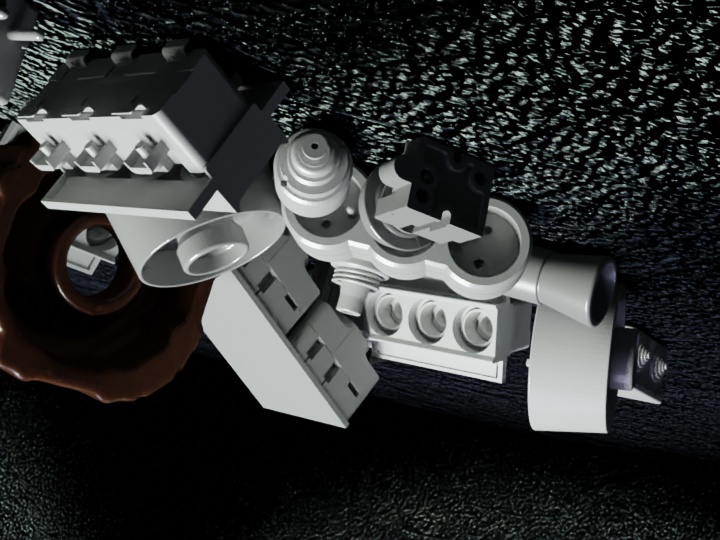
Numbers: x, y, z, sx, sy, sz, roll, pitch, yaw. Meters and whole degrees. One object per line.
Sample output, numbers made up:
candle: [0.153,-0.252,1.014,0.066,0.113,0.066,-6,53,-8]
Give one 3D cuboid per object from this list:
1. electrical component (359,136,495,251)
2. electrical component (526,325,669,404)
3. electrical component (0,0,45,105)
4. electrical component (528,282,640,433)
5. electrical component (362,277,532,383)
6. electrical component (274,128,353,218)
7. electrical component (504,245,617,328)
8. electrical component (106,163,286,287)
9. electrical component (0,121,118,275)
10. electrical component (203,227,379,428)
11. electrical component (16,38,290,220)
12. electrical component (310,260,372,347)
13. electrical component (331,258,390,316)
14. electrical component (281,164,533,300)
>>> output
electrical component: [0.031,-0.036,0.536,0.066,0.048,0.055,20,163,-26]
electrical component: [0.200,0.072,0.893,0.100,0.048,0.100,8,169,37]
electrical component: [-0.164,-0.102,0.447,0.077,0.047,0.066,9,169,34]
electrical component: [0.151,0.056,0.707,0.060,0.108,0.108,6,168,19]
electrical component: [0.069,0.037,0.844,0.121,0.078,0.063,9,-169,37]
electrical component: [-0.023,-0.052,0.540,0.040,0.040,0.078,16,171,-1]
electrical component: [0.118,0.006,0.657,0.065,0.044,0.044,16,172,30]
electrical component: [-0.095,-0.034,0.621,0.099,0.064,0.099,-22,164,-7]
electrical component: [-0.225,-0.053,0.768,0.063,0.078,0.121,33,-176,37]
electrical component: [-0.074,0.033,0.848,0.105,0.060,0.186,5,137,47]
electrical component: [-0.102,-0.066,0.504,0.121,0.078,0.063,6,145,44]
electrical component: [-0.007,0.027,0.922,0.096,0.061,0.061,18,171,-15]
electrical component: [0.000,0.000,0.745,0.048,0.062,0.048,15,171,2]
electrical component: [0.027,-0.020,0.612,0.138,0.052,0.073,14,171,6]
